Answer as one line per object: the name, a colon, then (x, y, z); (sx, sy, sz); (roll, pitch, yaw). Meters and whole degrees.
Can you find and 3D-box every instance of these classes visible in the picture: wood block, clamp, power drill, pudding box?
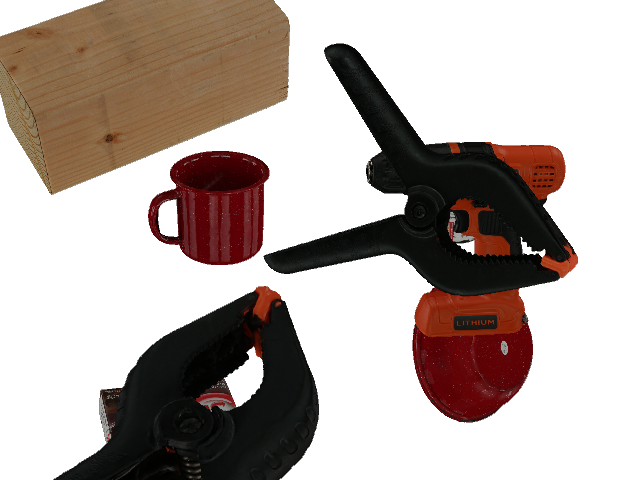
wood block: (-0.134, -0.129, 0.822); (0.205, 0.090, 0.091); (-25, -32, -21)
clamp: (0.068, -0.032, 0.697); (0.210, 0.165, 0.036); (17, 17, 22)
clamp: (-0.041, 0.087, 0.398); (0.120, 0.039, 0.171); (24, 49, 17)
power drill: (0.131, -0.002, 1.004); (0.184, 0.188, 0.057); (-1, 25, -5)
pudding box: (-0.124, 0.158, 0.896); (0.113, 0.039, 0.090); (-5, 26, -17)

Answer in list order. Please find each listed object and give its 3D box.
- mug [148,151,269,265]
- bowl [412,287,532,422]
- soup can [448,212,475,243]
mug: (-0.106, -0.027, 1.007); (0.117, 0.081, 0.093); (-13, 32, -25)
bowl: (0.176, 0.115, 1.143); (0.161, 0.162, 0.055); (0, -5, -36)
soup can: (0.159, -0.055, 1.261); (0.068, 0.102, 0.068); (0, 25, 0)
